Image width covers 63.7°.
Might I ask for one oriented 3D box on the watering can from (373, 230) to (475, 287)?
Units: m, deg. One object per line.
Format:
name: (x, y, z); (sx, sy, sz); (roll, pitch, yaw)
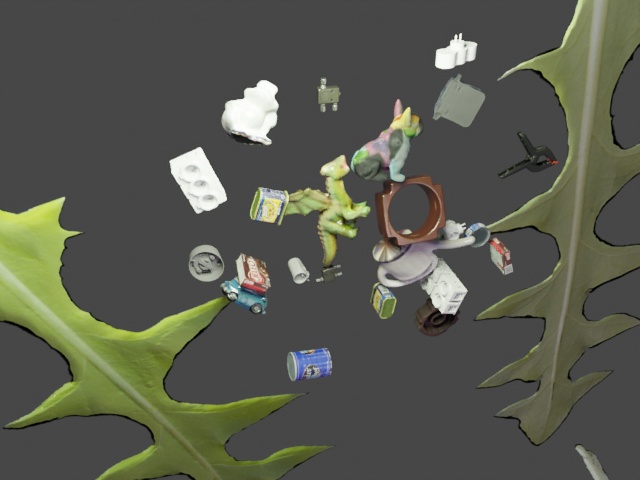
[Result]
watering can: (0.326, 0.040, 1.718); (0.344, 0.106, 0.221); (-35, -51, 20)

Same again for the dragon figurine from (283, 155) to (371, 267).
dragon figurine: (0.005, -0.078, 1.548); (0.242, 0.402, 0.125); (22, 37, -12)

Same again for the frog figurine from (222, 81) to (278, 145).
frog figurine: (-0.174, -0.326, 1.305); (0.137, 0.160, 0.122); (11, -7, -17)
